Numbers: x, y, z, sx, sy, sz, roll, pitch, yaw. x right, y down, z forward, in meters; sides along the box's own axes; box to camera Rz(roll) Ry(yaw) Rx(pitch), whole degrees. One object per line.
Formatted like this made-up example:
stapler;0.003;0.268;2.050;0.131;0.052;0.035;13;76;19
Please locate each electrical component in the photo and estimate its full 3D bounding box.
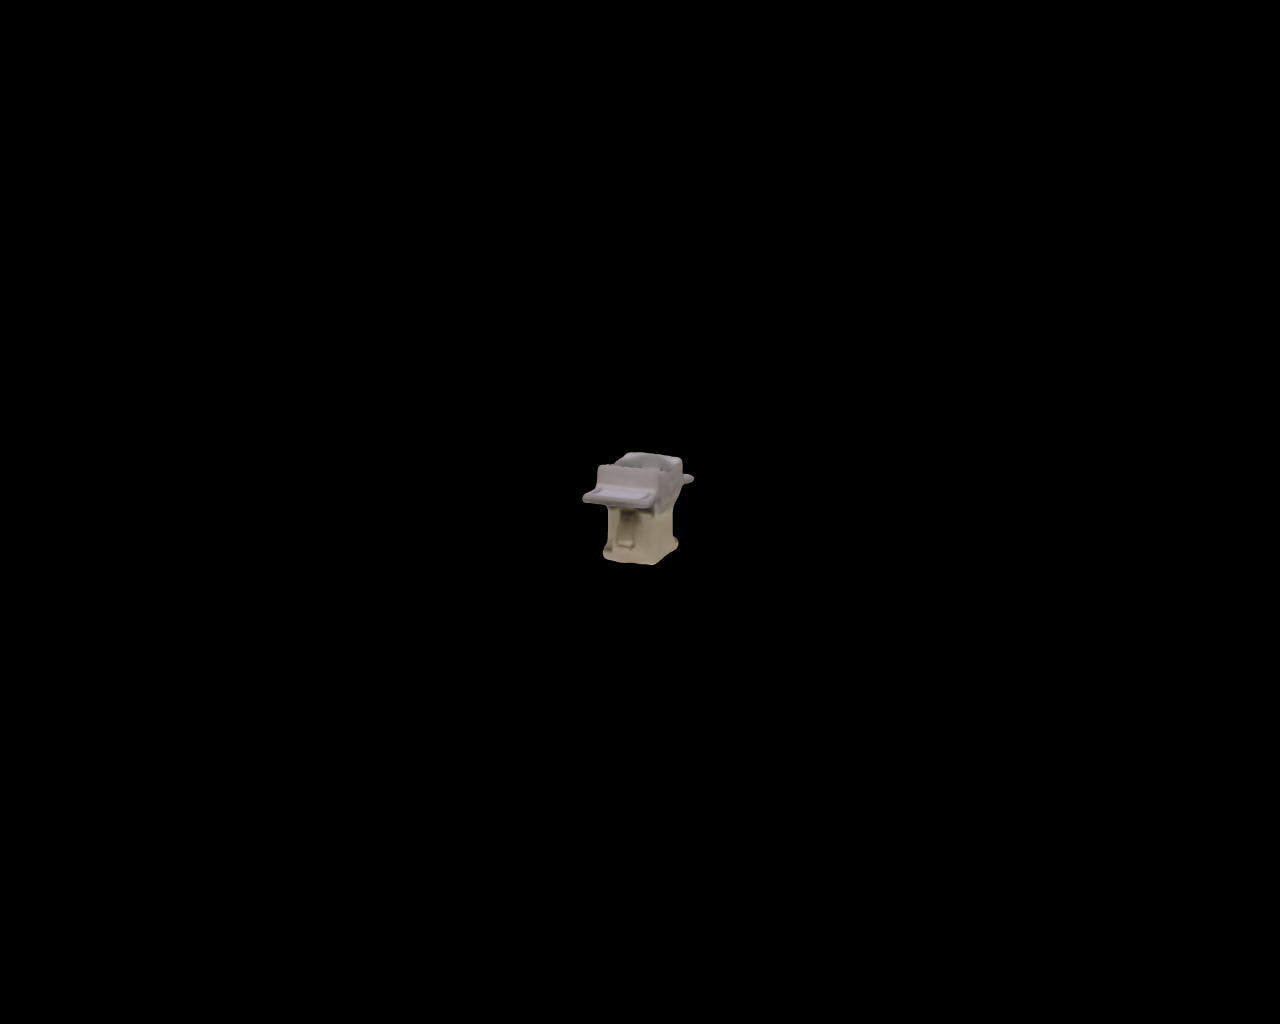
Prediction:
electrical component;0.001;-0.003;0.650;0.042;0.063;0.081;6;15;23
